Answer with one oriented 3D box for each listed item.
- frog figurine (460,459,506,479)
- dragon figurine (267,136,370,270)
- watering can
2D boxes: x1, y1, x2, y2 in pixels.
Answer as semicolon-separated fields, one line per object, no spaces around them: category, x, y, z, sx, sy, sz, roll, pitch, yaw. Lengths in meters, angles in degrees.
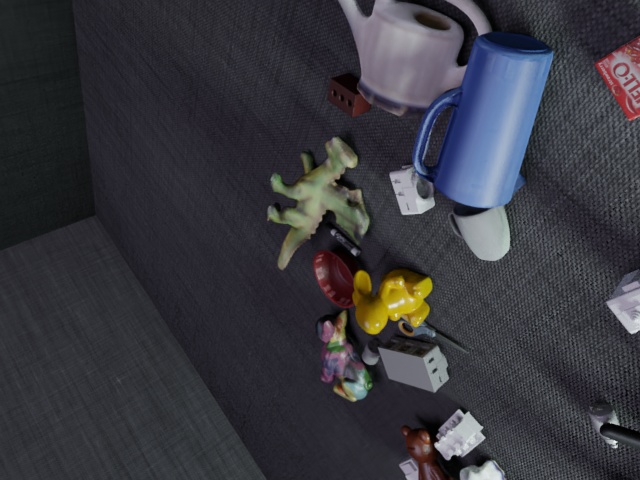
frog figurine;0.349;0.582;1.143;0.122;0.161;0.137;-11;104;58
dragon figurine;0.004;-0.061;1.221;0.245;0.124;0.402;26;125;32
watering can;0.113;-0.336;0.864;0.350;0.106;0.219;28;134;18
